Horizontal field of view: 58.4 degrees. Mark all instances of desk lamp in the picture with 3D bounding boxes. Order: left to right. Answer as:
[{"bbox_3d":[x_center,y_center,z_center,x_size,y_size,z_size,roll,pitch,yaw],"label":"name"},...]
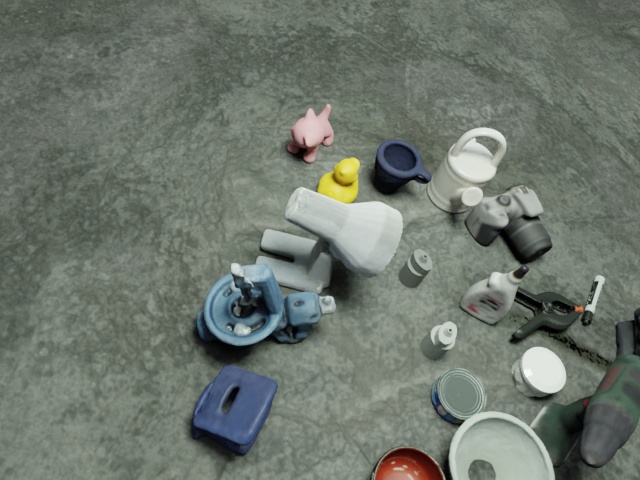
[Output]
[{"bbox_3d":[0.009,0.003,0.934,0.203,0.213,0.118,14,57,-6],"label":"desk lamp"}]

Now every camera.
[{"bbox_3d":[0.386,-0.030,1.123,0.143,0.101,0.136,-15,64,-23],"label":"camera"}]

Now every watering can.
[{"bbox_3d":[0.290,-0.137,1.107,0.101,0.194,0.172,-5,61,-17],"label":"watering can"}]

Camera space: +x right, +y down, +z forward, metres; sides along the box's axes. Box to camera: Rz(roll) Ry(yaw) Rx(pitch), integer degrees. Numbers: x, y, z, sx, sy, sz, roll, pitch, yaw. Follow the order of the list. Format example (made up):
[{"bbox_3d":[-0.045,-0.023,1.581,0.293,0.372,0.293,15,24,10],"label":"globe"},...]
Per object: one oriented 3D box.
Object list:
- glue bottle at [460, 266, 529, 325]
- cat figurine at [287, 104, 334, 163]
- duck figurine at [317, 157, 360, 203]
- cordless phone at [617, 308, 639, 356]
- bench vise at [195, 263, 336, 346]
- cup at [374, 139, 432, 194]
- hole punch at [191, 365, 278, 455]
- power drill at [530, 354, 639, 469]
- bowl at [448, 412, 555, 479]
[{"bbox_3d":[0.310,0.087,0.988,0.078,0.173,0.037,26,56,2],"label":"glue bottle"},{"bbox_3d":[-0.014,-0.216,1.119,0.067,0.117,0.128,33,57,6],"label":"cat figurine"},{"bbox_3d":[0.041,-0.115,1.091,0.077,0.086,0.105,34,57,7],"label":"duck figurine"},{"bbox_3d":[0.620,0.172,1.011,0.094,0.185,0.147,16,57,-5],"label":"cordless phone"},{"bbox_3d":[-0.079,0.081,0.860,0.208,0.219,0.121,-18,65,-23],"label":"bench vise"},{"bbox_3d":[0.155,-0.129,1.125,0.117,0.095,0.092,30,57,5],"label":"cup"},{"bbox_3d":[-0.124,0.242,0.827,0.101,0.091,0.109,26,56,2],"label":"hole punch"},{"bbox_3d":[0.411,0.277,0.878,0.075,0.208,0.230,43,59,13],"label":"power drill"},{"bbox_3d":[0.264,0.353,0.872,0.167,0.074,0.167,7,58,-11],"label":"bowl"}]
